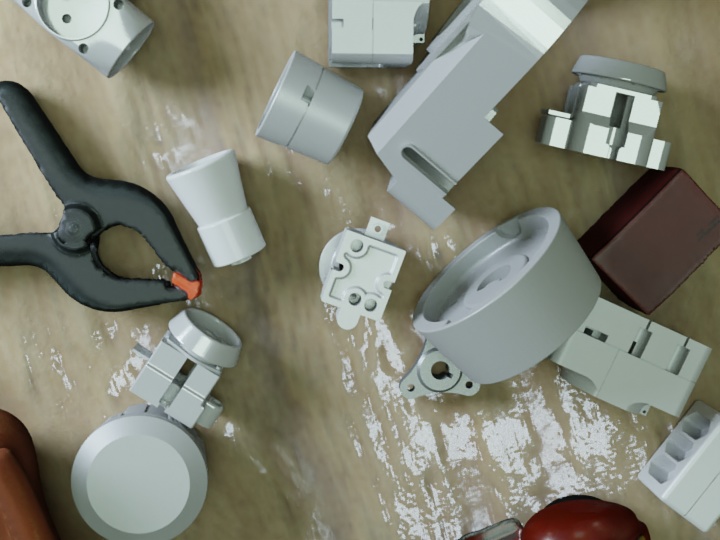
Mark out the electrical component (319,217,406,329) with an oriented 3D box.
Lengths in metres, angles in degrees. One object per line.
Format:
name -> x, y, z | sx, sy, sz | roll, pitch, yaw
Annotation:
electrical component -> 0.000, 0.000, 0.651 | 0.048, 0.055, 0.066 | 20, 95, -7

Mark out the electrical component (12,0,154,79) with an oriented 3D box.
electrical component -> -0.152, -0.167, 0.625 | 0.077, 0.044, 0.079 | 39, 93, -8

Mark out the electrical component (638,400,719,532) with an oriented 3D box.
electrical component -> 0.233, 0.135, 0.690 | 0.077, 0.047, 0.065 | 37, 93, -8

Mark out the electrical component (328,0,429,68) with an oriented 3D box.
electrical component -> 0.010, -0.166, 0.635 | 0.056, 0.050, 0.089 | 0, 97, -4

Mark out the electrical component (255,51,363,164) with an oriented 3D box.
electrical component -> -0.029, -0.095, 0.639 | 0.047, 0.055, 0.055 | 25, 94, -10

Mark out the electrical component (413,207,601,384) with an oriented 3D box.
electrical component -> 0.092, 0.021, 0.638 | 0.108, 0.108, 0.060 | -41, 104, 1

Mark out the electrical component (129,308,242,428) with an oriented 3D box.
electrical component -> -0.104, 0.057, 0.656 | 0.066, 0.048, 0.055 | 33, 101, -7

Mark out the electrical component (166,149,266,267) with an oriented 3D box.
electrical component -> -0.084, -0.035, 0.649 | 0.044, 0.044, 0.065 | -23, 103, -1

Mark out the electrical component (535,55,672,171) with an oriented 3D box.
electrical component -> 0.152, -0.096, 0.651 | 0.078, 0.058, 0.057 | 12, 99, -5

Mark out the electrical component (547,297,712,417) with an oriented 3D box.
electrical component -> 0.162, 0.053, 0.673 | 0.089, 0.050, 0.055 | 24, 94, -7

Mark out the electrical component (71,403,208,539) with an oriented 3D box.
electrical component -> -0.132, 0.123, 0.659 | 0.080, 0.051, 0.080 | 0, 97, -4
